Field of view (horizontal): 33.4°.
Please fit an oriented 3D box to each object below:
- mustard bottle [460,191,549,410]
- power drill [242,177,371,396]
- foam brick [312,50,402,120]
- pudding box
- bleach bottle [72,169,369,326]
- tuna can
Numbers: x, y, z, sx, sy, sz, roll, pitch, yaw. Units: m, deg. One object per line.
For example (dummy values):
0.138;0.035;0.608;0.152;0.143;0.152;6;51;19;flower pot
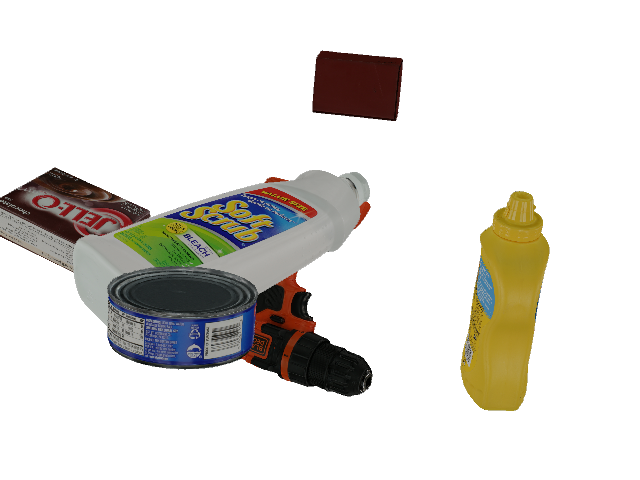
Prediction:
0.160;0.046;0.921;0.058;0.192;0.096;3;30;0;mustard bottle
-0.014;0.042;1.029;0.185;0.187;0.057;17;1;26;power drill
0.034;-0.141;0.971;0.078;0.051;0.053;7;17;6;foam brick
-0.227;-0.017;0.971;0.114;0.039;0.089;22;31;17;pudding box
-0.063;-0.003;0.849;0.250;0.068;0.103;-28;49;-36;bleach bottle
-0.079;0.043;0.613;0.086;0.034;0.086;4;16;-1;tuna can
